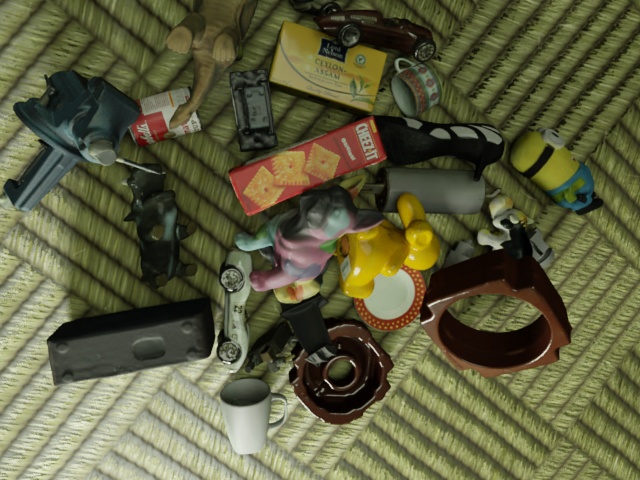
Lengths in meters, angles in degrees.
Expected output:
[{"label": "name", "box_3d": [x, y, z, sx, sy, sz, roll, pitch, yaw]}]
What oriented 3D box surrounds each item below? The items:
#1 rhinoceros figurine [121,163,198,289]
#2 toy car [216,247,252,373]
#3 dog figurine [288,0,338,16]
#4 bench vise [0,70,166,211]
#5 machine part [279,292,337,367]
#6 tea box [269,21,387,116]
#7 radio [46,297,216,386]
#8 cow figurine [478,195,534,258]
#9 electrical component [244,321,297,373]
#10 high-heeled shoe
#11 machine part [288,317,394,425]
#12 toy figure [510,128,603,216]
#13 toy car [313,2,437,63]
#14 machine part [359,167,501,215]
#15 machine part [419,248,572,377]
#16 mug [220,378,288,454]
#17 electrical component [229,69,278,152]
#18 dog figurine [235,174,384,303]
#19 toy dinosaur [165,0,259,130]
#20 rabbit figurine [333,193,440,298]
[{"label": "rhinoceros figurine", "box_3d": [-0.244, -0.021, 0.812, 0.073, 0.112, 0.190, -20, 118, -39]}, {"label": "toy car", "box_3d": [-0.135, 0.111, 0.858, 0.056, 0.073, 0.201, 2, 96, -10]}, {"label": "dog figurine", "box_3d": [0.038, -0.441, 0.823, 0.191, 0.121, 0.172, -7, 62, 8]}, {"label": "bench vise", "box_3d": [-0.357, -0.124, 0.741, 0.240, 0.128, 0.224, -47, 65, 6]}, {"label": "machine part", "box_3d": [-0.016, 0.133, 0.861, 0.084, 0.139, 0.039, -18, 142, -6]}, {"label": "tea box", "box_3d": [0.008, -0.265, 0.844, 0.170, 0.068, 0.098, 12, 94, -11]}, {"label": "radio", "box_3d": [-0.276, 0.148, 0.807, 0.230, 0.131, 0.073, -10, 97, -9]}, {"label": "cow figurine", "box_3d": [0.323, 0.009, 0.912, 0.068, 0.098, 0.167, -3, 100, -38]}, {"label": "electrical component", "box_3d": [-0.073, 0.176, 0.870, 0.078, 0.102, 0.045, -37, 98, 20]}, {"label": "high-heeled shoe", "box_3d": [0.187, -0.181, 0.882, 0.249, 0.086, 0.145, 26, 53, -3]}, {"label": "machine part", "box_3d": [0.034, 0.219, 0.912, 0.179, 0.056, 0.179, -1, 98, -10]}, {"label": "toy figure", "box_3d": [0.409, -0.115, 0.930, 0.089, 0.082, 0.180, -45, 105, -5]}, {"label": "toy car", "box_3d": [0.088, -0.319, 0.817, 0.202, 0.089, 0.053, 1, 134, -28]}, {"label": "machine part", "box_3d": [0.181, -0.081, 0.893, 0.243, 0.079, 0.079, 0, 97, -11]}, {"label": "machine part", "box_3d": [0.283, 0.122, 0.876, 0.201, 0.087, 0.201, -25, 118, 33]}, {"label": "mug", "box_3d": [-0.109, 0.292, 0.887, 0.109, 0.081, 0.107, -4, 109, -17]}, {"label": "electrical component", "box_3d": [-0.100, -0.189, 0.799, 0.058, 0.134, 0.114, -11, 100, -8]}, {"label": "dog figurine", "box_3d": [-0.002, -0.002, 0.791, 0.219, 0.191, 0.108, -30, 58, 20]}, {"label": "toy dinosaur", "box_3d": [-0.122, -0.372, 0.740, 0.105, 0.199, 0.471, 20, 92, -11]}, {"label": "rabbit figurine", "box_3d": [0.118, 0.003, 0.856, 0.173, 0.122, 0.162, 6, 134, -21]}]
